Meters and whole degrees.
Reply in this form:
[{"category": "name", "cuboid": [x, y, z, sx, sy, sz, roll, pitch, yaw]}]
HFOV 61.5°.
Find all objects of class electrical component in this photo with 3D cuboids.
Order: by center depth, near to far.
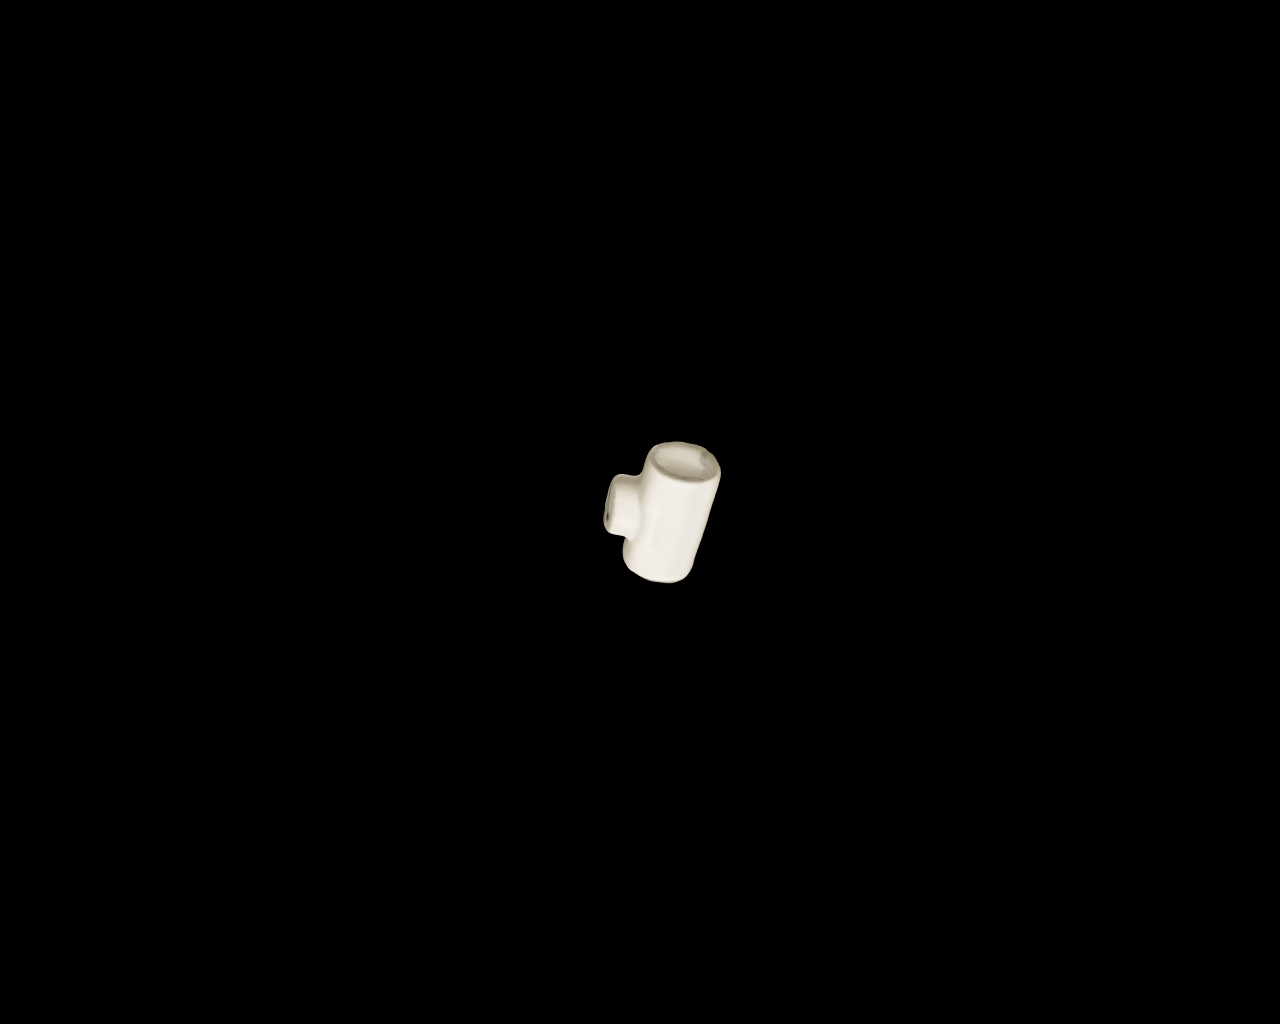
[{"category": "electrical component", "cuboid": [0.001, -0.003, 0.650, 0.079, 0.077, 0.043, 9, 36, -7]}]
